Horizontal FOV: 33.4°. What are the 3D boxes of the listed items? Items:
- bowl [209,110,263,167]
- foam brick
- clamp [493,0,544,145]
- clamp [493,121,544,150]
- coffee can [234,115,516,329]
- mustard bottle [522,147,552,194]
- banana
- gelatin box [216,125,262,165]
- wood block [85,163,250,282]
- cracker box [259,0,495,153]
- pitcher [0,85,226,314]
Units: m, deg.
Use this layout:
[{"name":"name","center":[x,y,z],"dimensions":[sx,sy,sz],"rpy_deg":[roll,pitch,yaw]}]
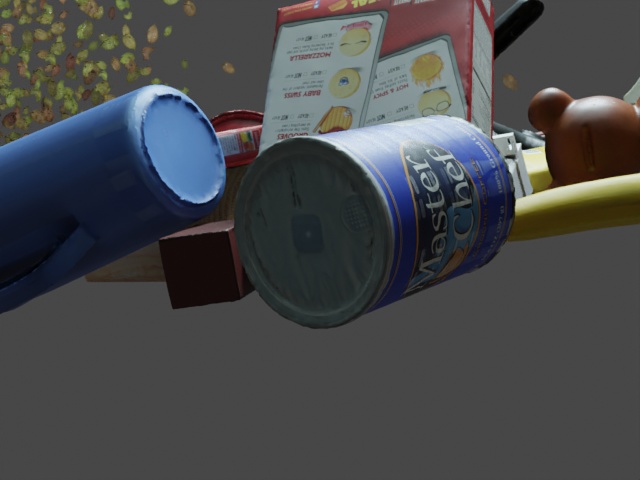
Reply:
[{"name":"bowl","center":[-0.061,-0.044,1.029],"dimensions":[0.162,0.162,0.055],"rpy_deg":[-6,38,38]},{"name":"foam brick","center":[-0.074,0.015,0.767],"dimensions":[0.053,0.051,0.078],"rpy_deg":[-7,6,15]},{"name":"clamp","center":[0.122,-0.134,1.035],"dimensions":[0.036,0.164,0.210],"rpy_deg":[31,-32,-33]},{"name":"clamp","center":[0.206,-0.096,1.093],"dimensions":[0.171,0.039,0.120],"rpy_deg":[19,11,9]},{"name":"coffee can","center":[0.034,-0.015,0.611],"dimensions":[0.103,0.103,0.140],"rpy_deg":[-6,7,38]},{"name":"mustard bottle","center":[0.251,-0.068,0.995],"dimensions":[0.191,0.058,0.096],"rpy_deg":[-11,11,-12]},{"name":"banana","center":[0.207,-0.025,0.748],"dimensions":[0.198,0.037,0.069],"rpy_deg":[-7,5,31]},{"name":"gelatin box","center":[-0.093,-0.078,0.922],"dimensions":[0.073,0.030,0.089],"rpy_deg":[-13,6,-20]},{"name":"wood block","center":[-0.139,-0.013,0.985],"dimensions":[0.090,0.090,0.207],"rpy_deg":[-15,8,-37]},{"name":"cracker box","center":[0.042,-0.085,0.784],"dimensions":[0.164,0.213,0.072],"rpy_deg":[-8,-29,25]},{"name":"pitcher","center":[-0.199,-0.026,0.850],"dimensions":[0.243,0.149,0.144],"rpy_deg":[-20,-10,32]}]
